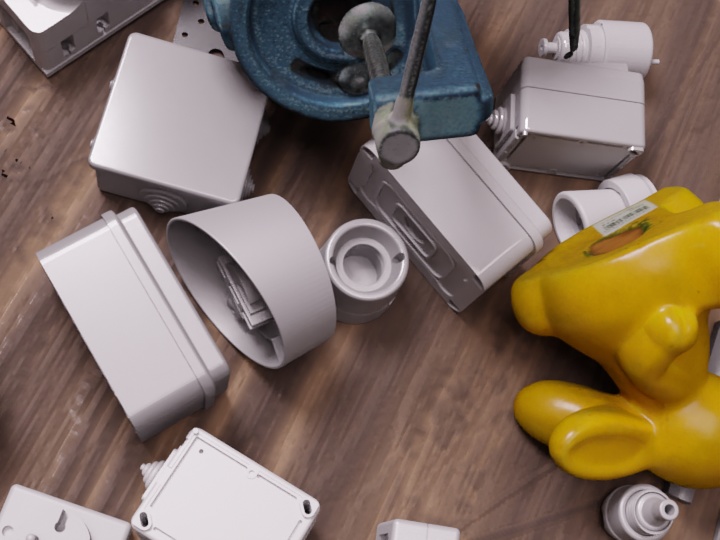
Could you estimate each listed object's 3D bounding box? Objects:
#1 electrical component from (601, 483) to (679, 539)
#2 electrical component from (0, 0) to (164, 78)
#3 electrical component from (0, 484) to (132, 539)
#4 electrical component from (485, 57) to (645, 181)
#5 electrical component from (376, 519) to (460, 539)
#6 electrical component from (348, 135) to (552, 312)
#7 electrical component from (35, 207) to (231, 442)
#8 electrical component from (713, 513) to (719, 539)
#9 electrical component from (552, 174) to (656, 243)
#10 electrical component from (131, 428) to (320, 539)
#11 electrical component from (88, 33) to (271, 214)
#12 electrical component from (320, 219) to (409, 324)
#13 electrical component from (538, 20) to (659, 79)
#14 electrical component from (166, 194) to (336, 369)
[{"bbox_3d":[0.166,0.141,0.625,0.035,0.061,0.035,3,74,-10],"label":"electrical component"},{"bbox_3d":[-0.154,-0.222,0.666,0.186,0.060,0.105,-39,83,-18],"label":"electrical component"},{"bbox_3d":[-0.157,0.143,0.553,0.066,0.076,0.047,20,71,-5],"label":"electrical component"},{"bbox_3d":[0.126,-0.099,0.688,0.096,0.061,0.061,7,73,-9],"label":"electrical component"},{"bbox_3d":[0.045,0.186,0.596,0.076,0.047,0.083,11,72,-8],"label":"electrical component"},{"bbox_3d":[0.053,-0.039,0.648,0.057,0.078,0.113,-38,84,-16],"label":"electrical component"},{"bbox_3d":[-0.123,0.031,0.593,0.057,0.078,0.113,-30,82,-15],"label":"electrical component"},{"bbox_3d":[0.298,0.220,0.629,0.186,0.060,0.105,22,71,-4],"label":"electrical component"},{"bbox_3d":[0.157,-0.035,0.684,0.055,0.045,0.045,-16,78,-16],"label":"electrical component"},{"bbox_3d":[-0.078,0.133,0.584,0.096,0.061,0.061,30,68,6],"label":"electrical component"},{"bbox_3d":[-0.106,-0.082,0.644,0.100,0.048,0.099,15,72,-6],"label":"electrical component"},{"bbox_3d":[0.000,0.000,0.642,0.055,0.047,0.055,3,73,-10],"label":"electrical component"},{"bbox_3d":[0.159,-0.147,0.720,0.078,0.040,0.040,1,74,-11],"label":"electrical component"},{"bbox_3d":[-0.059,0.007,0.603,0.064,0.099,0.099,-23,79,-22],"label":"electrical component"}]
